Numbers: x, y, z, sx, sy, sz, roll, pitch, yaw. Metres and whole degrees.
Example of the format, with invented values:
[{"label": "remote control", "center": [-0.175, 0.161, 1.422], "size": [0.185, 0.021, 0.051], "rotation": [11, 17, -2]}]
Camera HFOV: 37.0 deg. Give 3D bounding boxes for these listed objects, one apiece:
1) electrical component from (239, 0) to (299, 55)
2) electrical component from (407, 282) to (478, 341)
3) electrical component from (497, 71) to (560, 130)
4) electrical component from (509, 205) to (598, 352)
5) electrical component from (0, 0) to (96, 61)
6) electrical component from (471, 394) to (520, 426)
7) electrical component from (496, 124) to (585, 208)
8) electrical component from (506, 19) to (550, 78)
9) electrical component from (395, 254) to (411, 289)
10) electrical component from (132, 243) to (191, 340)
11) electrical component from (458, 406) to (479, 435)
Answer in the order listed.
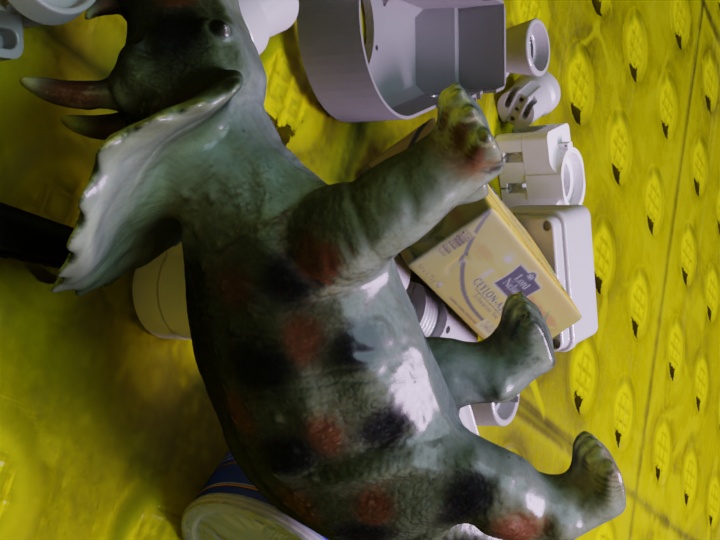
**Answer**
[{"label": "electrical component", "center": [-0.065, -0.136, 0.580], "size": [0.055, 0.045, 0.045], "rotation": [-54, 133, -41]}, {"label": "electrical component", "center": [0.046, 0.039, 0.755], "size": [0.081, 0.043, 0.043], "rotation": [33, 63, -52]}, {"label": "electrical component", "center": [0.141, -0.143, 0.906], "size": [0.046, 0.040, 0.040], "rotation": [-41, 124, -43]}, {"label": "electrical component", "center": [0.142, 0.006, 0.869], "size": [0.057, 0.078, 0.113], "rotation": [-18, 105, -49]}, {"label": "electrical component", "center": [-0.144, -0.129, 0.446], "size": [0.058, 0.057, 0.078], "rotation": [-6, 96, -57]}, {"label": "electrical component", "center": [0.091, 0.092, 0.821], "size": [0.055, 0.047, 0.055], "rotation": [-1, 91, -57]}, {"label": "electrical component", "center": [0.155, -0.075, 0.911], "size": [0.050, 0.056, 0.089], "rotation": [-29, 114, -54]}, {"label": "electrical component", "center": [0.117, -0.173, 0.851], "size": [0.045, 0.055, 0.045], "rotation": [-1, 91, -57]}, {"label": "electrical component", "center": [0.000, 0.000, 0.686], "size": [0.078, 0.040, 0.040], "rotation": [9, 83, -57]}, {"label": "electrical component", "center": [-0.071, -0.033, 0.546], "size": [0.052, 0.074, 0.138], "rotation": [3, 88, -57]}, {"label": "electrical component", "center": [0.045, 0.123, 0.736], "size": [0.078, 0.063, 0.121], "rotation": [-49, 129, -46]}]
